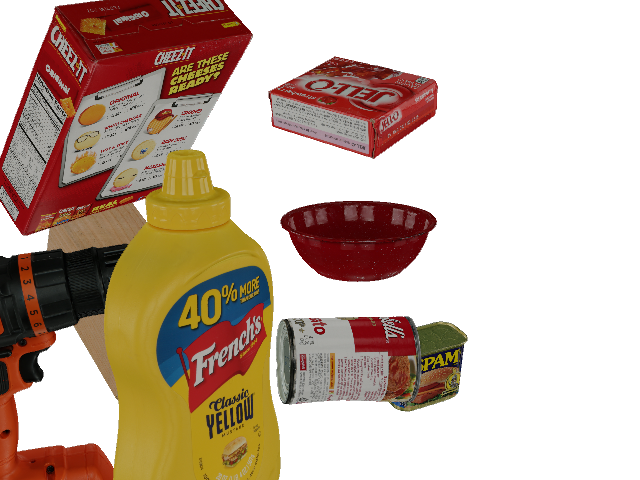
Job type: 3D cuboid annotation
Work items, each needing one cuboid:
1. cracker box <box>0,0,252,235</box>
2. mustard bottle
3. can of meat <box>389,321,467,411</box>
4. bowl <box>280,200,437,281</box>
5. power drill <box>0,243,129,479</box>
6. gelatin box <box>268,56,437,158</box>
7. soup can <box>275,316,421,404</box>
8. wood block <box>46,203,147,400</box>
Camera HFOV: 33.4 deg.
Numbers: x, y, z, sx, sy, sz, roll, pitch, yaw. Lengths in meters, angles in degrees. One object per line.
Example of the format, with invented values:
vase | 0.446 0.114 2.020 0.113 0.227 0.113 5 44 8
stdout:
cracker box | -0.175 -0.112 0.916 0.163 0.072 0.214 -21 -24 -43
mustard bottle | -0.063 0.050 0.534 0.058 0.192 0.096 13 21 39
can of meat | 0.129 0.157 1.330 0.101 0.084 0.058 -11 29 -27
bowl | 0.040 0.003 1.105 0.162 0.055 0.162 -1 16 0
power drill | -0.187 0.096 0.701 0.184 0.188 0.057 -11 26 -8
gelatin box | 0.022 -0.092 0.714 0.089 0.030 0.073 20 39 34
soup can | 0.020 0.094 0.833 0.102 0.068 0.068 0 0 -12
wood block | -0.194 0.052 1.054 0.090 0.091 0.206 -6 35 -33
